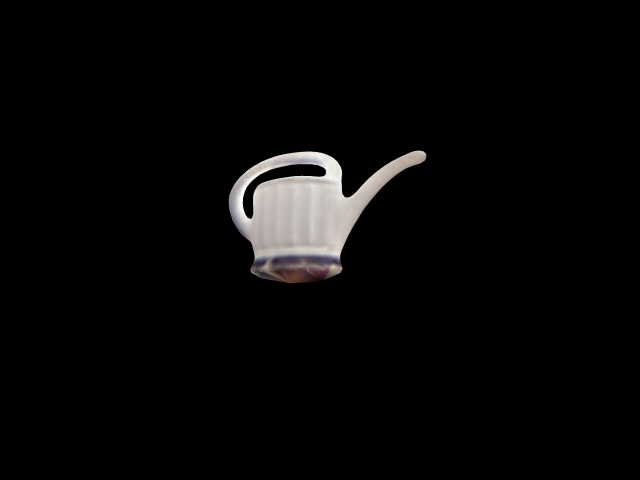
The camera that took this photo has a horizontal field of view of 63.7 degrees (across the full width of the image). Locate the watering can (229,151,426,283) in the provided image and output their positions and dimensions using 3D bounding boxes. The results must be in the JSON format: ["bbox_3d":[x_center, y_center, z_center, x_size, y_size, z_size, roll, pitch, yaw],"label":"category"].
[{"bbox_3d":[0.003,-0.043,0.850,0.347,0.226,0.103,-3,-12,19],"label":"watering can"}]
